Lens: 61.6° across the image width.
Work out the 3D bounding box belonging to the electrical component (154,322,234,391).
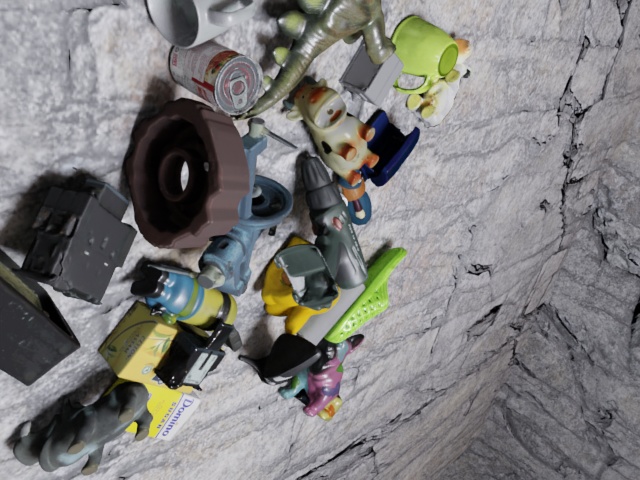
[{"bbox_3d":[-0.183,0.166,0.805,0.119,0.048,0.074,-60,147,3],"label":"electrical component"}]

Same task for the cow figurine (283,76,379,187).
[{"bbox_3d":[0.020,-0.175,0.843,0.085,0.127,0.194,-51,160,-7],"label":"cow figurine"}]

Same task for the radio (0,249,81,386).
[{"bbox_3d":[-0.352,0.049,0.548,0.073,0.131,0.229,-42,144,-16],"label":"radio"}]

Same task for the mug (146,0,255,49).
[{"bbox_3d":[-0.118,-0.268,0.598,0.107,0.110,0.080,-45,144,-38],"label":"mug"}]

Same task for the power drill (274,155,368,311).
[{"bbox_3d":[-0.002,-0.003,0.845,0.207,0.086,0.231,-66,135,-64],"label":"power drill"}]

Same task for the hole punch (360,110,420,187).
[{"bbox_3d":[0.128,-0.160,0.998,0.142,0.092,0.115,-55,152,-8],"label":"hole punch"}]

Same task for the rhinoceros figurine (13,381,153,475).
[{"bbox_3d":[-0.336,0.264,0.764,0.190,0.112,0.073,-26,134,-11],"label":"rhinoceros figurine"}]

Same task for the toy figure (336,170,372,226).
[{"bbox_3d":[0.063,-0.086,1.001,0.058,0.064,0.154,-40,144,-13],"label":"toy figure"}]

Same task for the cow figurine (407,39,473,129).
[{"bbox_3d":[0.245,-0.298,1.040,0.167,0.068,0.098,-56,152,7],"label":"cow figurine"}]

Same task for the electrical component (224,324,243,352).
[{"bbox_3d":[-0.161,0.165,0.938,0.021,0.063,0.093,-35,142,-27],"label":"electrical component"}]

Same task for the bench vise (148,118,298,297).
[{"bbox_3d":[-0.111,-0.048,0.740,0.224,0.129,0.240,-46,156,-49],"label":"bench vise"}]

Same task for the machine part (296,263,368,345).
[{"bbox_3d":[0.013,0.136,1.117,0.243,0.079,0.079,-49,145,-11],"label":"machine part"}]

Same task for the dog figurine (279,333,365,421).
[{"bbox_3d":[0.023,0.297,1.240,0.219,0.109,0.191,-56,145,-4],"label":"dog figurine"}]

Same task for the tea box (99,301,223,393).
[{"bbox_3d":[-0.243,0.172,0.841,0.098,0.068,0.169,-54,147,-3],"label":"tea box"}]

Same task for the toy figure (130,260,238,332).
[{"bbox_3d":[-0.198,0.091,0.808,0.082,0.089,0.180,-49,148,-3],"label":"toy figure"}]

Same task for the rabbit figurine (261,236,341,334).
[{"bbox_3d":[-0.023,0.101,1.004,0.162,0.122,0.173,-52,147,3],"label":"rabbit figurine"}]

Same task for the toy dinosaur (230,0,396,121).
[{"bbox_3d":[0.030,-0.335,0.725,0.198,0.105,0.471,30,88,-52],"label":"toy dinosaur"}]

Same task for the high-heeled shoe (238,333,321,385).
[{"bbox_3d":[-0.048,0.241,1.023,0.145,0.249,0.086,31,61,-35],"label":"high-heeled shoe"}]

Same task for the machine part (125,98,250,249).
[{"bbox_3d":[-0.159,-0.076,0.640,0.056,0.180,0.179,-4,121,-54],"label":"machine part"}]

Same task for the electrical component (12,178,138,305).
[{"bbox_3d":[-0.275,-0.001,0.624,0.114,0.058,0.134,68,38,-70],"label":"electrical component"}]
